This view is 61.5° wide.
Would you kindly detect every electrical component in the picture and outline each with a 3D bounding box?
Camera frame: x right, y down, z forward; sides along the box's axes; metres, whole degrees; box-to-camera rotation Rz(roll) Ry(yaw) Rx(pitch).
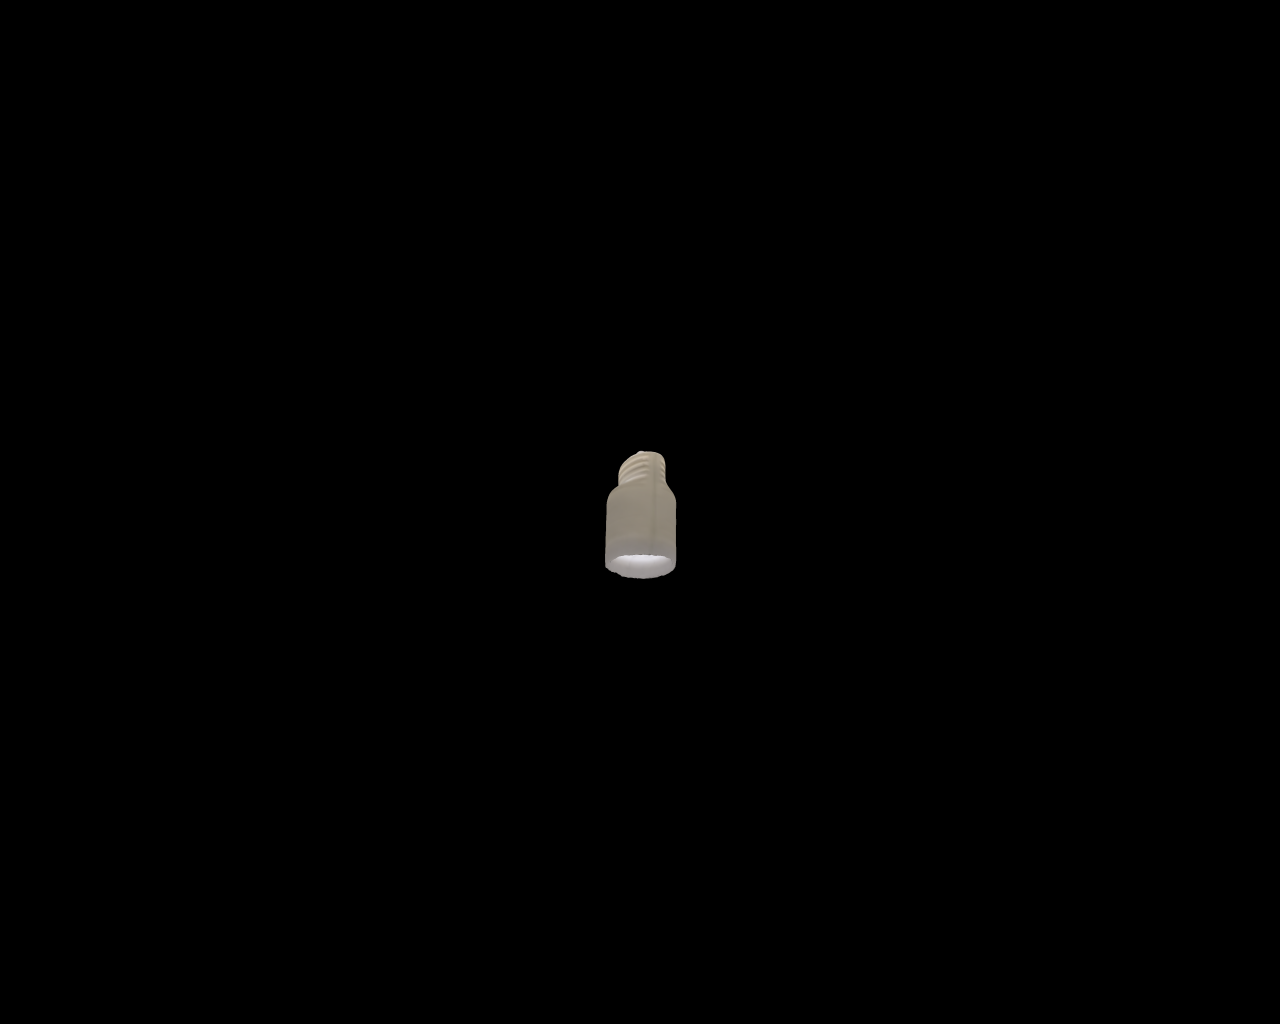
[{"bbox_3d":[0.001,-0.003,0.650,0.043,0.081,0.043,0,-26,0],"label":"electrical component"}]
